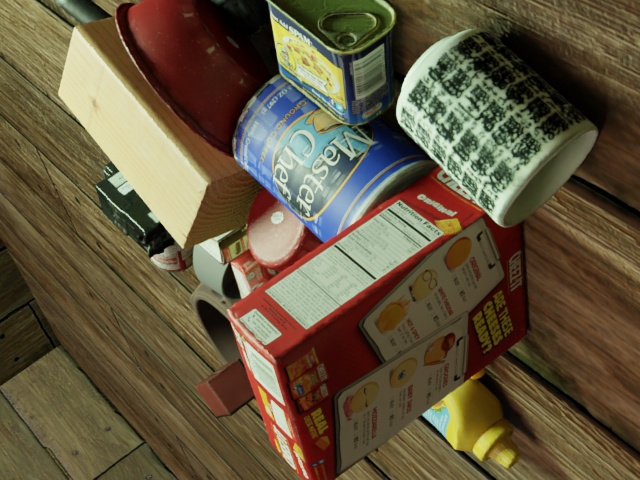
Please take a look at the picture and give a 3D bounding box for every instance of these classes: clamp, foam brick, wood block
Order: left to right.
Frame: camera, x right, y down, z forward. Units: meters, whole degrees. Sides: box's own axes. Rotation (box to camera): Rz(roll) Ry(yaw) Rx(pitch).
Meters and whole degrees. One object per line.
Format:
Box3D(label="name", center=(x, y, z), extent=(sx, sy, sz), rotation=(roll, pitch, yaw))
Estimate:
Box3D(label="clamp", center=(-0.174, -0.182, 1.093), extent=(0.210, 0.036, 0.164), rotation=(30, 169, 36))
Box3D(label="wood block", center=(-0.139, -0.104, 0.969), extent=(0.206, 0.090, 0.091), rotation=(49, 138, 20))
Box3D(label="foam brick", center=(-0.114, 0.185, 1.327), extent=(0.051, 0.053, 0.078), rotation=(54, 159, -1))

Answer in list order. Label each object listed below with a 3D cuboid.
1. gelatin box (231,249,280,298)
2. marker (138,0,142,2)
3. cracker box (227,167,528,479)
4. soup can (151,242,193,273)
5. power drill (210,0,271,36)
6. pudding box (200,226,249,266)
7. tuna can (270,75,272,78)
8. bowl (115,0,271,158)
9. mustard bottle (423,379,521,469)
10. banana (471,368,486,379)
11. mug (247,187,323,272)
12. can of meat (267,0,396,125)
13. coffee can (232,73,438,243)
Box3D(label="gelatin box", center=(-0.054, 0.039, 1.174), extent=(0.030, 0.073, 0.089), rotation=(38, 154, 35))
Box3D(label="marker", center=(-0.180, -0.278, 1.024), extent=(0.020, 0.020, 0.121), rotation=(40, 155, 35))
Box3D(label="cracker box", center=(0.048, 0.060, 0.772), extent=(0.072, 0.213, 0.164), rotation=(40, 156, 39))
Box3D(label="soup can", center=(-0.200, -0.009, 1.432), extent=(0.068, 0.068, 0.102), rotation=(46, 158, 22))
Box3D(label="power drill", center=(-0.072, -0.244, 0.780), extent=(0.184, 0.057, 0.188), rotation=(54, 160, -13))
Box3D(label="pudding box", center=(-0.104, -0.034, 1.143), extent=(0.114, 0.090, 0.039), rotation=(37, 153, 38))
Box3D(label="tuna can", center=(-0.064, -0.125, 0.987), extent=(0.086, 0.033, 0.086), rotation=(45, 158, 23))
Box3D(label="bowl", center=(-0.090, -0.145, 0.867), extent=(0.162, 0.055, 0.162), rotation=(46, -162, -20))
Box3D(label="mustard bottle", center=(0.110, 0.136, 0.984), extent=(0.192, 0.058, 0.096), rotation=(44, 158, 26))
Box3D(label="banana", center=(0.076, 0.042, 0.945), extent=(0.198, 0.037, 0.069), rotation=(45, 172, 25))
Box3D(label="mug", center=(-0.006, 0.001, 0.918), extent=(0.093, 0.081, 0.117), rotation=(-39, 54, 34))
Box3D(label="can of meat", center=(0.009, -0.141, 0.767), extent=(0.102, 0.057, 0.084), rotation=(43, 159, 29))
Box3D(label="coffee can", center=(0.015, -0.055, 0.823), extent=(0.140, 0.102, 0.103), rotation=(43, 158, 29))
